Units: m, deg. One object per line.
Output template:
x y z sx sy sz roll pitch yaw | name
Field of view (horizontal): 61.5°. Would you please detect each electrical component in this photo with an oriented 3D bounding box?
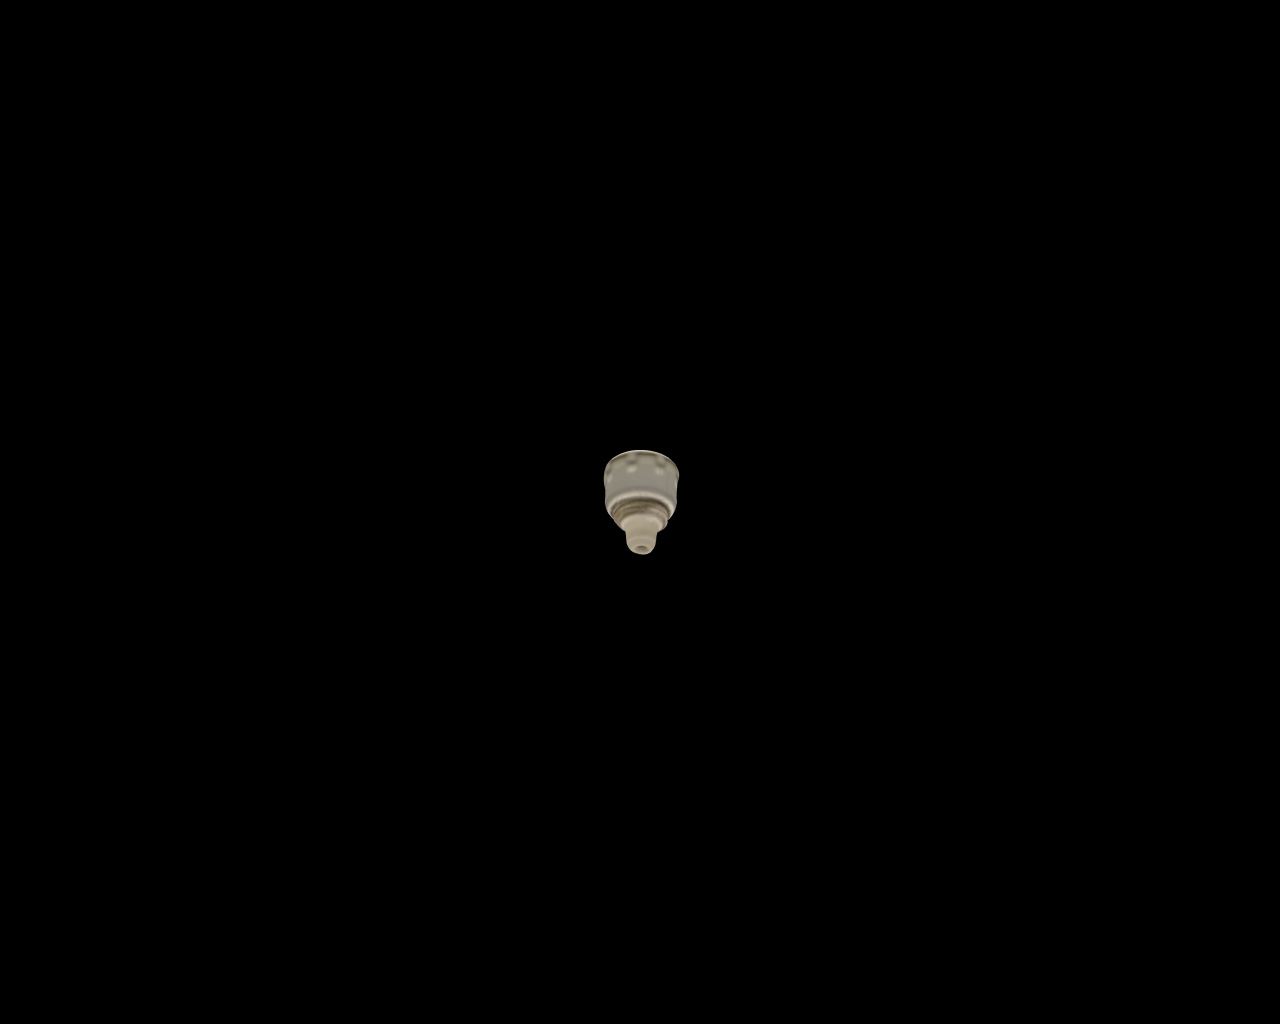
0.001 -0.003 0.650 0.048 0.062 0.048 0 -33 0 | electrical component
